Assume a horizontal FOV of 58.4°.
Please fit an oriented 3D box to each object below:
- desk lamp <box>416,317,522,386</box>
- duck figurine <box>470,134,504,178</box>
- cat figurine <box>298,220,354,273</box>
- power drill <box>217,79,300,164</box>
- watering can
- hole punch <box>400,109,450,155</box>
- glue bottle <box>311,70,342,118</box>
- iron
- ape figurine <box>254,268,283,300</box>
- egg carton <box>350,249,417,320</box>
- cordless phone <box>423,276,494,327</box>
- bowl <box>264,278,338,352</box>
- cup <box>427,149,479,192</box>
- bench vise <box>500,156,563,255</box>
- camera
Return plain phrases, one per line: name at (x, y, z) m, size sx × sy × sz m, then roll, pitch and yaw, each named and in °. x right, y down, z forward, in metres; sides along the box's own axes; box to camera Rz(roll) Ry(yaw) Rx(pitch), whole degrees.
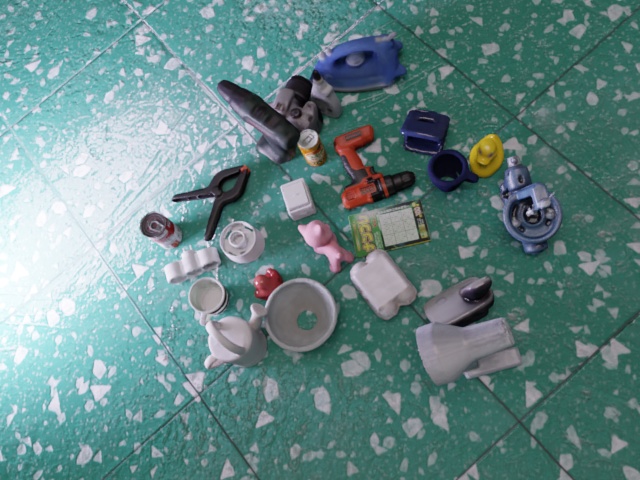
desk lamp at (0.299, 0.213, 1.141) m, size 0.203 × 0.214 × 0.118 m, roll -18°, pitch 69°, yaw 6°
duck figurine at (0.389, -0.207, 1.328) m, size 0.077 × 0.086 × 0.105 m, roll 21°, pitch 78°, yaw 17°
cat figurine at (0.012, 0.005, 1.319) m, size 0.067 × 0.118 × 0.127 m, roll -43°, pitch 69°, yaw -4°
power drill at (-0.136, -0.277, 1.392) m, size 0.229 × 0.209 × 0.076 m, roll 36°, pitch 82°, yaw 20°
watering can at (-0.187, 0.211, 1.251) m, size 0.100 × 0.194 × 0.173 m, roll 20°, pitch 77°, yaw 17°
hole punch at (0.251, -0.269, 1.374) m, size 0.108 × 0.091 × 0.101 m, roll 13°, pitch 75°, yaw 16°
glue bottle at (0.007, -0.365, 1.411) m, size 0.078 × 0.173 × 0.037 m, roll 26°, pitch 79°, yaw 19°
iron at (0.083, -0.456, 1.442) m, size 0.258 × 0.142 × 0.118 m, roll -9°, pitch 71°, yaw 9°
ape figurine at (-0.124, 0.103, 1.328) m, size 0.078 × 0.092 × 0.076 m, roll -43°, pitch 69°, yaw -4°
egg carton at (0.140, 0.100, 1.288) m, size 0.107 × 0.069 × 0.150 m, roll -37°, pitch 69°, yaw -2°
cordless phone at (0.289, 0.123, 1.187) m, size 0.147 × 0.185 × 0.094 m, roll -32°, pitch 69°, yaw 0°
bowl at (-0.038, 0.174, 1.297) m, size 0.167 × 0.075 × 0.167 m, roll -3°, pitch 72°, yaw 11°
cup at (0.307, -0.146, 1.320) m, size 0.117 × 0.095 × 0.092 m, roll 21°, pitch 78°, yaw 17°
bench vise at (0.429, -0.088, 1.209) m, size 0.121 × 0.220 × 0.207 m, roll -31°, pitch 69°, yaw 1°
camera at (-0.058, -0.350, 1.458) m, size 0.143 × 0.101 × 0.137 m, roll 19°, pitch 77°, yaw 17°
